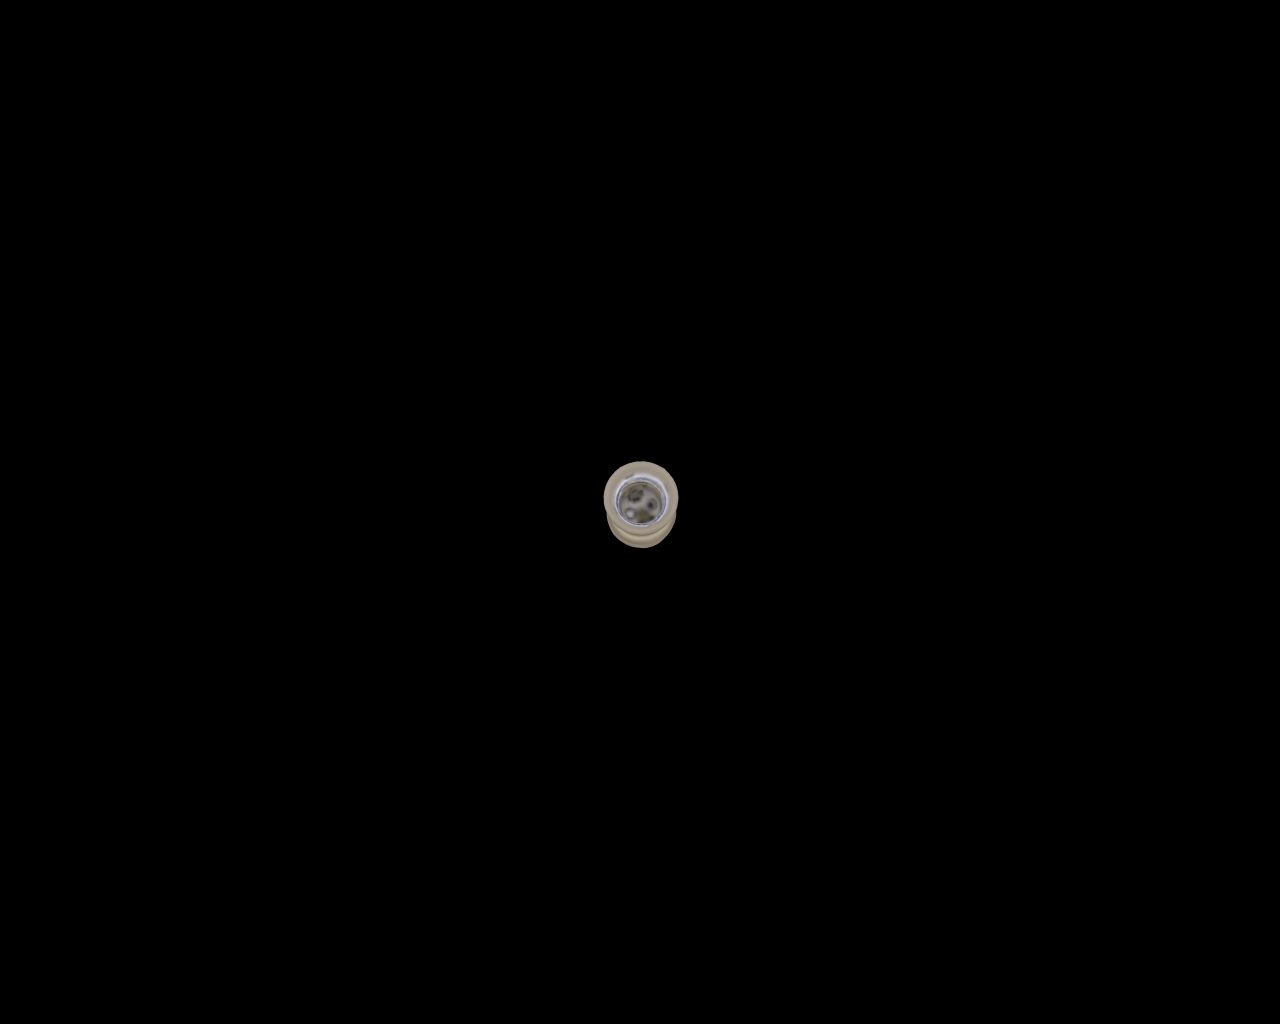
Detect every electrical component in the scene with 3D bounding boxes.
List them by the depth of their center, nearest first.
[{"bbox_3d":[0.001,-0.003,0.650,0.045,0.045,0.055,0,-13,0],"label":"electrical component"}]
